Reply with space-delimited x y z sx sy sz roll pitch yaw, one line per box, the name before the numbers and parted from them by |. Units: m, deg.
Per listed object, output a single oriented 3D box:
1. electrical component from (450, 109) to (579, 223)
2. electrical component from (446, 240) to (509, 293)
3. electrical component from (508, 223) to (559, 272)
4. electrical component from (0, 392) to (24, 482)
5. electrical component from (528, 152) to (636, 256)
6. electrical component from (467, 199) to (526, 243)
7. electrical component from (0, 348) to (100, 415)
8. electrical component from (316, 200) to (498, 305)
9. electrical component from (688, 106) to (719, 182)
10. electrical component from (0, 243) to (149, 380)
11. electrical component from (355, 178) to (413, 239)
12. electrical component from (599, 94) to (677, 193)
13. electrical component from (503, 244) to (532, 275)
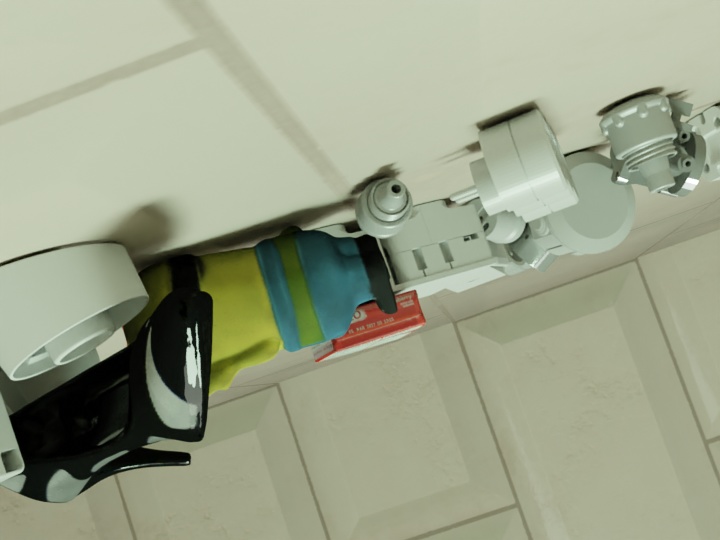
electrical component | 0.093 -0.058 0.687 0.074 0.052 0.138 -21 173 14
electrical component | 0.092 -0.016 0.980 0.062 0.061 0.096 -21 173 18
electrical component | 0.168 -0.048 0.956 0.077 0.043 0.079 -51 -160 17
electrical component | -0.264 0.084 0.615 0.056 0.108 0.109 -26 170 32
electrical component | 0.174 -0.050 0.857 0.080 0.080 0.051 -17 178 -19
electrical component | 0.114 -0.043 0.919 0.040 0.040 0.046 -24 166 34
electrical component | -0.228 0.074 0.756 0.051 0.080 0.080 -18 176 44
electrical component | 0.000 0.000 0.859 0.186 0.060 0.105 -15 172 -31
electrical component | 0.307 -0.106 0.868 0.057 0.058 0.078 -13 171 -19
electrical component | -0.175 0.018 0.619 0.099 0.064 0.099 -33 175 -4
electrical component | 0.017 -0.043 0.684 0.035 0.035 0.061 -17 170 -13
electrical component | 0.191 -0.083 0.717 0.048 0.062 0.048 -19 173 -2
electrical component | 0.131 -0.015 1.125 0.074 0.052 0.138 -24 171 37
